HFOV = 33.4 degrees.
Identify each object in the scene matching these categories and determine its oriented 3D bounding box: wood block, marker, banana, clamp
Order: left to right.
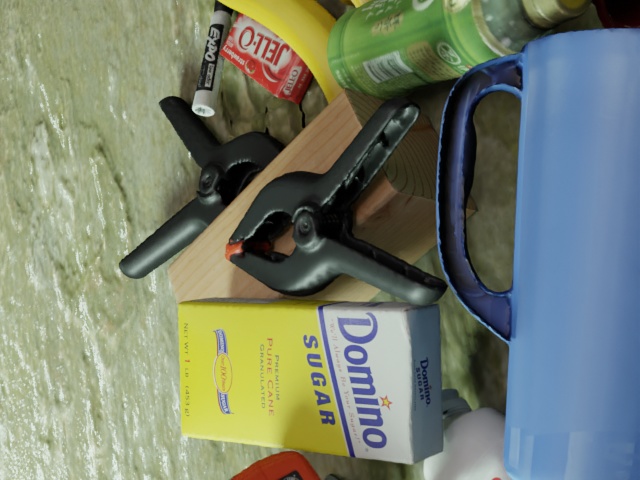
[{"bbox_3d":[-0.087,-0.161,0.897,0.020,0.020,0.121,-12,61,42],"label":"marker"},{"bbox_3d":[-0.082,-0.052,0.875,0.210,0.036,0.164,-5,73,41],"label":"clamp"},{"bbox_3d":[-0.015,-0.143,0.793,0.070,0.037,0.198,-38,78,17],"label":"banana"},{"bbox_3d":[-0.005,0.000,0.754,0.206,0.090,0.090,-43,55,30],"label":"wood block"},{"bbox_3d":[0.006,-0.019,0.656,0.172,0.039,0.120,-4,80,42],"label":"clamp"}]

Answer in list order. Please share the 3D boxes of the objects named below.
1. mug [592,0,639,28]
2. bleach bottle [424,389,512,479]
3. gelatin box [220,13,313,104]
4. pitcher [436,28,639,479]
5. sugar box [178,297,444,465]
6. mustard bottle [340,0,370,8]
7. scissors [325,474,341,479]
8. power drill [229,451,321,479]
[{"bbox_3d":[0.168,-0.180,0.606,0.093,0.117,0.081,-52,46,23],"label":"mug"},{"bbox_3d":[0.122,0.197,0.615,0.103,0.067,0.251,-56,46,31],"label":"bleach bottle"},{"bbox_3d":[-0.034,-0.161,0.854,0.089,0.030,0.073,43,112,40],"label":"gelatin box"},{"bbox_3d":[0.152,0.014,0.570,0.149,0.144,0.243,5,89,54],"label":"pitcher"},{"bbox_3d":[-0.010,0.084,0.672,0.177,0.048,0.093,-1,92,36],"label":"sugar box"},{"bbox_3d":[0.011,-0.247,0.807,0.096,0.058,0.192,-34,59,30],"label":"mustard bottle"},{"bbox_3d":[0.050,0.168,0.674,0.202,0.016,0.096,-137,50,-57],"label":"scissors"},{"bbox_3d":[-0.010,0.232,0.678,0.184,0.057,0.188,50,152,28],"label":"power drill"}]
